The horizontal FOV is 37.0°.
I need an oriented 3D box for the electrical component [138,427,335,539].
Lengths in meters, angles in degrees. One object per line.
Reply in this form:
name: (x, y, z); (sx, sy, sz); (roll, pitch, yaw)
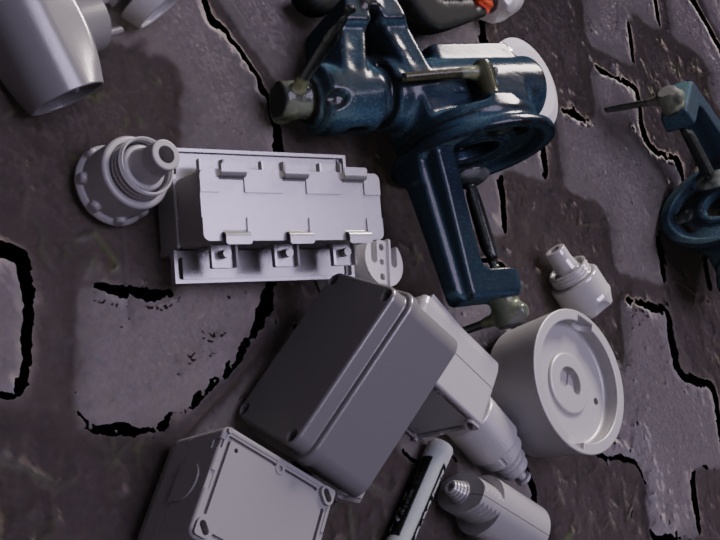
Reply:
electrical component: (-0.063, 0.136, 0.583); (0.096, 0.061, 0.061); (37, 52, -29)

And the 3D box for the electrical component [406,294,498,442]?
electrical component: (0.046, 0.067, 0.716); (0.096, 0.062, 0.061); (44, 49, -25)

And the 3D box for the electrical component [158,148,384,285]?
electrical component: (-0.051, -0.034, 0.637); (0.121, 0.063, 0.078); (-1, 84, -33)

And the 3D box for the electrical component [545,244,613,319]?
electrical component: (0.175, 0.008, 0.880); (0.062, 0.043, 0.043); (55, 45, -12)

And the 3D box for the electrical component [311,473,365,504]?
electrical component: (-0.006, 0.116, 0.664); (0.040, 0.040, 0.046); (44, 54, -24)

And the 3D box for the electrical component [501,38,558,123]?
electrical component: (0.120, -0.143, 0.876); (0.080, 0.051, 0.080); (18, 63, -40)

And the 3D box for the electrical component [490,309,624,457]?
electrical component: (0.140, 0.088, 0.802); (0.108, 0.060, 0.108); (18, 63, -40)

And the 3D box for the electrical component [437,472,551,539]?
electrical component: (0.088, 0.164, 0.735); (0.081, 0.043, 0.043); (36, 53, -30)

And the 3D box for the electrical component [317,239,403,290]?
electrical component: (0.000, 0.000, 0.707); (0.040, 0.046, 0.040); (17, 64, -40)

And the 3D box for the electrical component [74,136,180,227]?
electrical component: (-0.124, -0.054, 0.593); (0.048, 0.062, 0.048); (17, 64, -40)

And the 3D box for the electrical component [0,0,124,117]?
electrical component: (-0.165, -0.133, 0.594); (0.079, 0.044, 0.077); (-32, 98, -46)

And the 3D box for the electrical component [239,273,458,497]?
electrical component: (-0.008, 0.064, 0.628); (0.057, 0.078, 0.113); (42, 76, -30)

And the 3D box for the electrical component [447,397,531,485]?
electrical component: (0.094, 0.122, 0.759); (0.078, 0.040, 0.040); (49, 47, -20)

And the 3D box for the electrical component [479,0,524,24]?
electrical component: (0.121, -0.237, 0.918); (0.062, 0.043, 0.043); (-40, 104, -46)

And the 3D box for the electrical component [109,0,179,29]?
electrical component: (-0.135, -0.179, 0.642); (0.055, 0.048, 0.066); (50, 47, -9)
